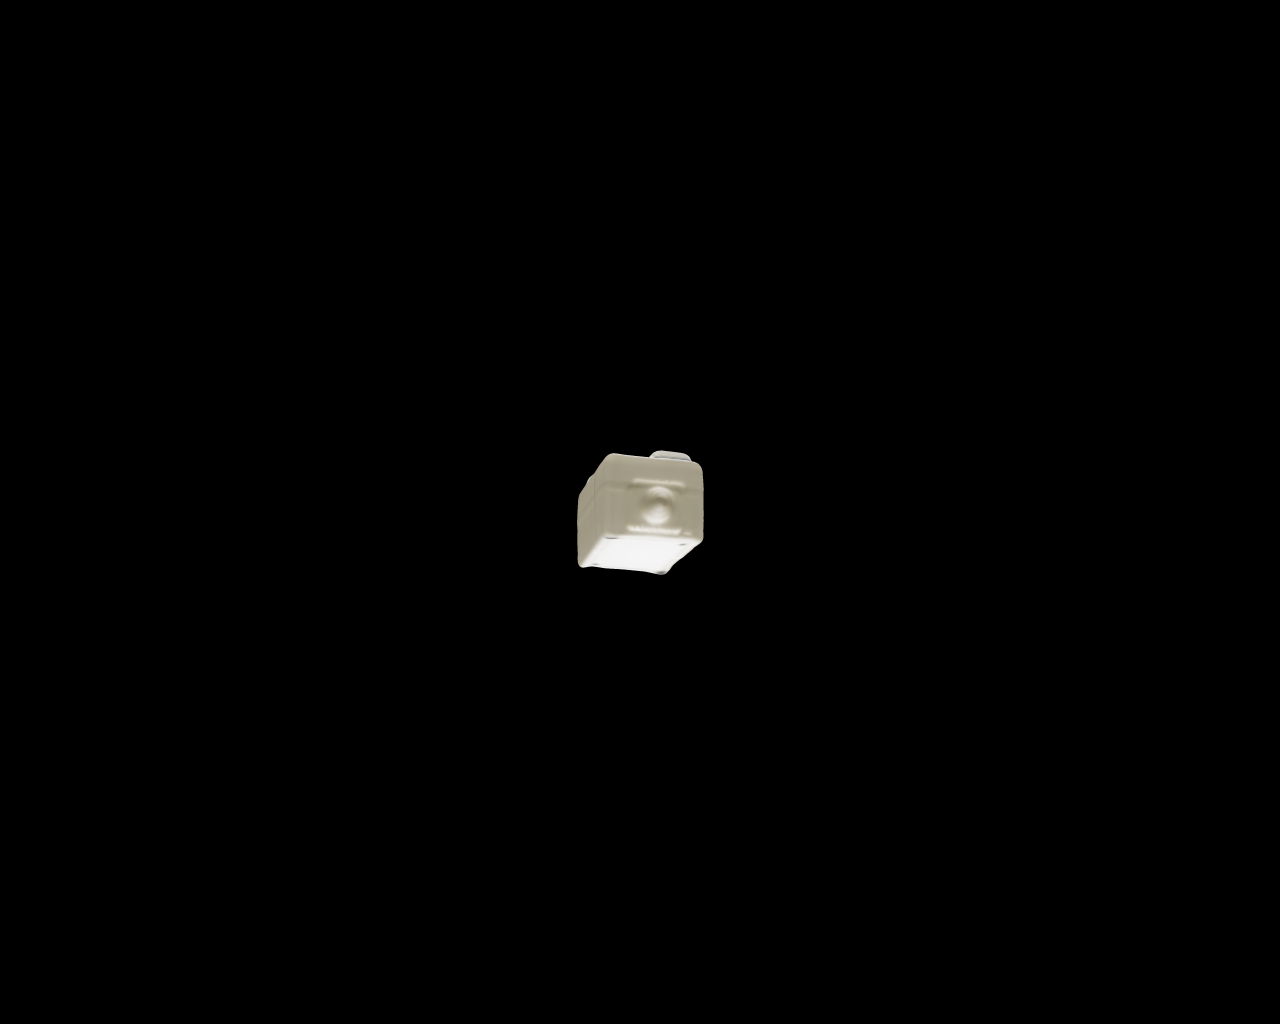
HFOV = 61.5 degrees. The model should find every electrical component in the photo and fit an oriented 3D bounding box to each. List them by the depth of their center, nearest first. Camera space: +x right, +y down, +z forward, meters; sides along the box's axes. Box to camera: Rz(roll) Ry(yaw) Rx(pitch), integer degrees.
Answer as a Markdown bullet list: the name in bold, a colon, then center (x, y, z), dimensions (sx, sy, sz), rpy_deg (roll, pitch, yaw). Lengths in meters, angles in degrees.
- **electrical component**: center (0.001, -0.003, 0.650), dimensions (0.062, 0.061, 0.096), rpy_deg (5, -19, -15)
